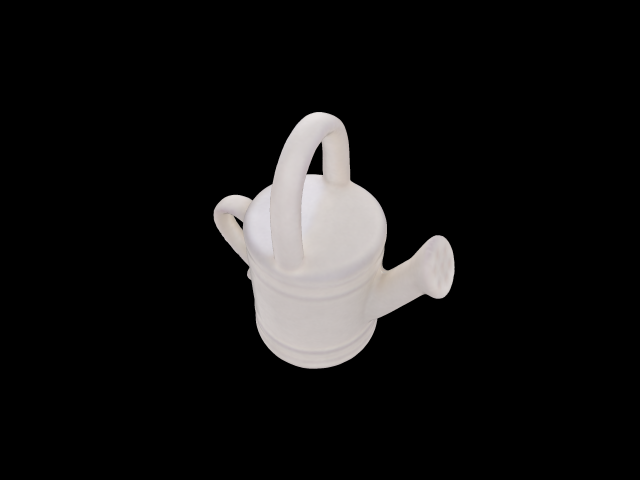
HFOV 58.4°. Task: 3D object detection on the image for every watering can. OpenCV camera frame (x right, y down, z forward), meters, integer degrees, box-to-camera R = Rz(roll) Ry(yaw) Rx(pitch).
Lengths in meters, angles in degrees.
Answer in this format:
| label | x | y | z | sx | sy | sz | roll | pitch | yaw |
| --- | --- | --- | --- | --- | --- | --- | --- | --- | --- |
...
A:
| label | x | y | z | sx | sy | sz | roll | pitch | yaw |
| --- | --- | --- | --- | --- | --- | --- | --- | --- | --- |
| watering can | 0.005 | 0.000 | 0.401 | 0.172 | 0.194 | 0.101 | 2 | 49 | 2 |
